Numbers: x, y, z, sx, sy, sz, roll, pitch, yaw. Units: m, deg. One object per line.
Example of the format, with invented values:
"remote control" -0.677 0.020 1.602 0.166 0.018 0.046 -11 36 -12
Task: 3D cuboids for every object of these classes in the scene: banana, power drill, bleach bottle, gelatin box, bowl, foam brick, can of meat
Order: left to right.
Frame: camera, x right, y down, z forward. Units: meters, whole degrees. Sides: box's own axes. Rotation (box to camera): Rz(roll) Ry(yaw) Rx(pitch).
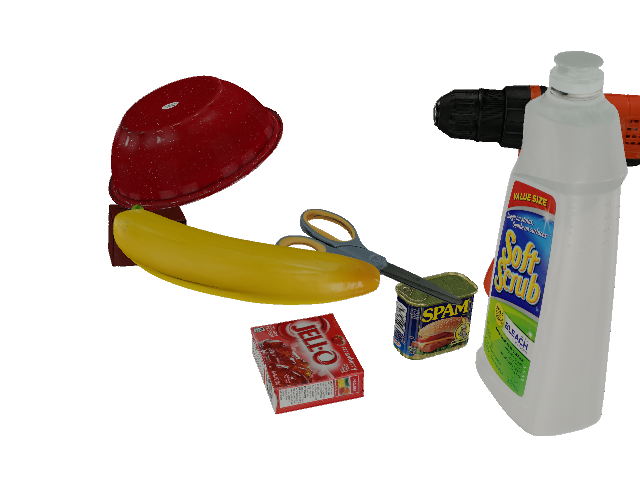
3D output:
"foam brick" -0.187 -0.007 1.145 0.078 0.051 0.053 -2 24 -16
"bowl" -0.116 -0.093 0.904 0.162 0.055 0.162 -16 32 10
"banana" -0.062 0.008 0.672 0.198 0.037 0.069 17 35 27
"gelatin box" -0.012 0.097 0.862 0.073 0.030 0.089 -9 31 -12
"can of meat" 0.141 0.095 1.333 0.101 0.084 0.057 -11 30 -26
"power drill" 0.181 -0.037 0.884 0.184 0.188 0.057 4 29 5
"bleach bottle" 0.149 0.000 0.684 0.068 0.251 0.103 -10 31 -13

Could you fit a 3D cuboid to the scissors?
"scissors" 0.035 0.027 1.036 0.096 0.016 0.202 -26 44 -28
